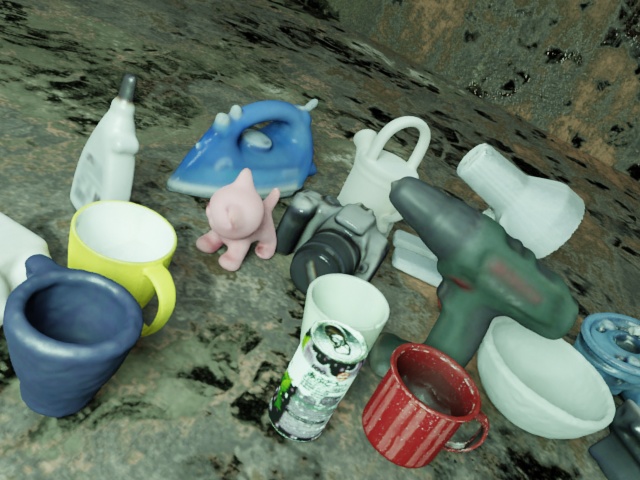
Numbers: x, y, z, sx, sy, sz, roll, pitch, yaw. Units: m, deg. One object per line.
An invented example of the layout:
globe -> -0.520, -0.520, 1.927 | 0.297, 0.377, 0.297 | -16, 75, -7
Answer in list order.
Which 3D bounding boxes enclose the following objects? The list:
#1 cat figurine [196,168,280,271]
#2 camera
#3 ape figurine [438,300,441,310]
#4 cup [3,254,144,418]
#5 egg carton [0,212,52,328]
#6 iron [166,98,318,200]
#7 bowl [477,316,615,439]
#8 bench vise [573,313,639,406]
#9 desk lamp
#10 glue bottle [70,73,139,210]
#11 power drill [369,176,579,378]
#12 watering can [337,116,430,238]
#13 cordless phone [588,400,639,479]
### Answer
cat figurine -> -0.088, -0.029, 0.671 | 0.067, 0.117, 0.128 | 36, 29, 18
camera -> 0.007, 0.003, 0.717 | 0.143, 0.101, 0.137 | 32, 28, 10
ape figurine -> 0.207, 0.064, 0.794 | 0.077, 0.092, 0.076 | 41, 31, 25
cup -> -0.195, 0.075, 0.427 | 0.117, 0.095, 0.092 | 42, 31, 26
egg carton -> -0.297, 0.017, 0.466 | 0.150, 0.069, 0.107 | 30, 28, 6
iron -> -0.099, -0.143, 0.828 | 0.118, 0.141, 0.259 | 40, 30, 23
bowl -> 0.247, 0.170, 0.668 | 0.168, 0.074, 0.167 | 21, 28, -11
bench vise -> 0.438, 0.126, 0.750 | 0.208, 0.219, 0.121 | 10, 32, -28
desk lamp -> 0.241, -0.022, 0.838 | 0.203, 0.213, 0.118 | 23, 28, -7
glue bottle -> -0.221, -0.095, 0.610 | 0.037, 0.173, 0.078 | -9, 44, -48
power drill -> 0.138, 0.065, 0.608 | 0.229, 0.208, 0.075 | 26, 28, -2
watering can -> 0.094, -0.105, 0.874 | 0.172, 0.194, 0.101 | 43, 32, 27
cordless phone -> 0.395, 0.213, 0.603 | 0.094, 0.185, 0.147 | 9, 32, -29
